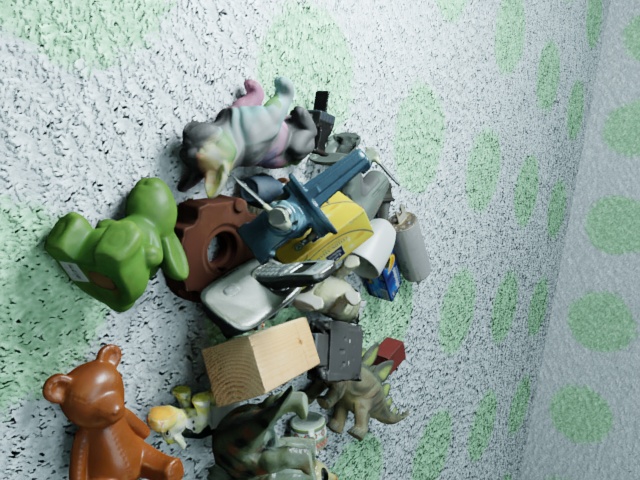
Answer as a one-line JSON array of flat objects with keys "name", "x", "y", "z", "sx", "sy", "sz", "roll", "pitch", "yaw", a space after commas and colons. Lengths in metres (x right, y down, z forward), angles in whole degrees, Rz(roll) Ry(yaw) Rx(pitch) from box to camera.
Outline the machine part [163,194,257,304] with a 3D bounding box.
[{"name": "machine part", "x": -0.163, "y": 0.015, "z": 0.836, "sx": 0.179, "sy": 0.056, "sz": 0.179, "roll": -18, "pitch": 113, "yaw": -48}]

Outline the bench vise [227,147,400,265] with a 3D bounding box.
[{"name": "bench vise", "x": -0.010, "y": -0.065, "z": 0.812, "sx": 0.240, "sy": 0.129, "sz": 0.223, "roll": -38, "pitch": 165, "yaw": 2}]

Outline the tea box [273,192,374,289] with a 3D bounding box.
[{"name": "tea box", "x": -0.002, "y": -0.003, "z": 0.955, "sx": 0.169, "sy": 0.098, "sz": 0.068, "roll": -37, "pitch": 131, "yaw": -12}]

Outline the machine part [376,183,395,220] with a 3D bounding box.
[{"name": "machine part", "x": 0.139, "y": -0.061, "z": 1.215, "sx": 0.084, "sy": 0.039, "sz": 0.138, "roll": -8, "pitch": 104, "yaw": -56}]

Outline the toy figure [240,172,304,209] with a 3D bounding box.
[{"name": "toy figure", "x": -0.072, "y": -0.082, "z": 0.927, "sx": 0.154, "sy": 0.058, "sz": 0.064, "roll": -1, "pitch": 105, "yaw": -57}]

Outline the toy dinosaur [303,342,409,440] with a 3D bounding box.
[{"name": "toy dinosaur", "x": 0.090, "y": 0.335, "z": 1.193, "sx": 0.198, "sy": 0.105, "sz": 0.470, "roll": -58, "pitch": 136, "yaw": -25}]

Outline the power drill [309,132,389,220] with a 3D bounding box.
[{"name": "power drill", "x": 0.052, "y": -0.093, "z": 1.065, "sx": 0.232, "sy": 0.086, "sz": 0.207, "roll": -50, "pitch": 129, "yaw": -31}]

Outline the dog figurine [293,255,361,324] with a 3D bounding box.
[{"name": "dog figurine", "x": 0.000, "y": 0.114, "z": 1.055, "sx": 0.190, "sy": 0.172, "sz": 0.121, "roll": 96, "pitch": 5, "yaw": -62}]

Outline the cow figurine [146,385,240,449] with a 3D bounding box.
[{"name": "cow figurine", "x": -0.200, "y": 0.280, "z": 0.849, "sx": 0.167, "sy": 0.068, "sz": 0.098, "roll": -12, "pitch": 113, "yaw": -49}]

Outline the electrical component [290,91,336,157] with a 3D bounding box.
[{"name": "electrical component", "x": -0.013, "y": -0.210, "z": 0.955, "sx": 0.047, "sy": 0.075, "sz": 0.119, "roll": 5, "pitch": 99, "yaw": -52}]

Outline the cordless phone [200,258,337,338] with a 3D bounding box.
[{"name": "cordless phone", "x": -0.069, "y": 0.076, "z": 0.772, "sx": 0.146, "sy": 0.184, "sz": 0.088, "roll": -33, "pitch": 103, "yaw": -40}]

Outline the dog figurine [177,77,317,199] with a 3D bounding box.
[{"name": "dog figurine", "x": -0.116, "y": -0.136, "z": 0.823, "sx": 0.219, "sy": 0.109, "sz": 0.191, "roll": -56, "pitch": 140, "yaw": -21}]

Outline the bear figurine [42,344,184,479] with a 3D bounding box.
[{"name": "bear figurine", "x": -0.270, "y": 0.249, "z": 0.703, "sx": 0.120, "sy": 0.132, "sz": 0.195, "roll": -28, "pitch": 126, "yaw": -47}]

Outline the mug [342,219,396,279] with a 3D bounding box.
[{"name": "mug", "x": 0.094, "y": 0.003, "z": 1.049, "sx": 0.109, "sy": 0.081, "sz": 0.107, "roll": 47, "pitch": 60, "yaw": -21}]

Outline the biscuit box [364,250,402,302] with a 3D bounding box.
[{"name": "biscuit box", "x": 0.131, "y": 0.058, "z": 1.189, "sx": 0.063, "sy": 0.059, "sz": 0.202, "roll": -59, "pitch": 149, "yaw": -26}]

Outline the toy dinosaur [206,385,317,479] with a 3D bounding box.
[{"name": "toy dinosaur", "x": -0.104, "y": 0.331, "z": 0.845, "sx": 0.131, "sy": 0.192, "sz": 0.404, "roll": -99, "pitch": -179, "yaw": -49}]

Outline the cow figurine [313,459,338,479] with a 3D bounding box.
[{"name": "cow figurine", "x": -0.051, "y": 0.534, "z": 1.083, "sx": 0.195, "sy": 0.086, "sz": 0.127, "roll": -53, "pitch": 142, "yaw": -26}]

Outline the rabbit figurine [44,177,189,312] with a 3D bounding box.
[{"name": "rabbit figurine", "x": -0.232, "y": -0.001, "z": 0.701, "sx": 0.158, "sy": 0.121, "sz": 0.170, "roll": 67, "pitch": 35, "yaw": -40}]

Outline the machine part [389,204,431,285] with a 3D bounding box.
[{"name": "machine part", "x": 0.216, "y": 0.018, "z": 1.300, "sx": 0.079, "sy": 0.079, "sz": 0.242, "roll": -50, "pitch": 135, "yaw": -32}]

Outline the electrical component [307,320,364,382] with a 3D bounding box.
[{"name": "electrical component", "x": 0.023, "y": 0.211, "z": 1.024, "sx": 0.134, "sy": 0.058, "sz": 0.115, "roll": 14, "pitch": 72, "yaw": -46}]
